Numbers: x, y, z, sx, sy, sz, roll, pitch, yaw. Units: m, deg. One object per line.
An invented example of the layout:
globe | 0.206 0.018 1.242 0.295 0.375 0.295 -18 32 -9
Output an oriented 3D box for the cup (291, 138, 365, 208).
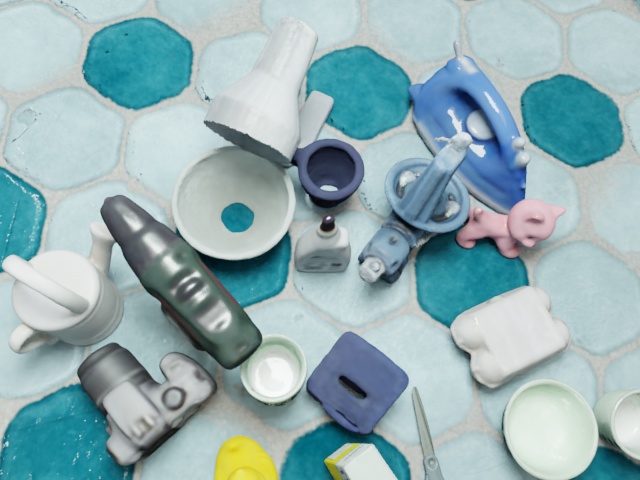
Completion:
cup | 0.000 -0.088 0.811 0.117 0.095 0.092 23 71 4

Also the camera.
camera | -0.221 0.181 0.701 0.143 0.101 0.136 -42 79 -16

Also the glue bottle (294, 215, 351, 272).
glue bottle | 0.007 0.003 0.740 0.078 0.173 0.037 2 71 -3

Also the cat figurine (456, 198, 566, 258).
cat figurine | 0.268 -0.025 0.799 0.128 0.118 0.067 11 71 -1

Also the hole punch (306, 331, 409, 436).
hole punch | 0.046 0.184 0.726 0.108 0.091 0.101 37 73 8

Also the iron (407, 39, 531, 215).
iron | 0.240 -0.160 0.829 0.119 0.141 0.258 -29 76 -13

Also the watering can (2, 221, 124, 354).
watering can | -0.308 0.056 0.687 0.101 0.194 0.173 12 71 0

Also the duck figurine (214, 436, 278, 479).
duck figurine | -0.090 0.288 0.684 0.077 0.086 0.104 -19 74 -10

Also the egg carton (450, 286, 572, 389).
egg carton | 0.256 0.127 0.773 0.150 0.069 0.107 -24 75 -12

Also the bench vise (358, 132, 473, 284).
bench vise | 0.133 -0.034 0.737 0.121 0.220 0.207 19 71 2

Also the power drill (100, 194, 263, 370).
power drill | -0.161 0.063 0.689 0.229 0.208 0.076 44 74 10

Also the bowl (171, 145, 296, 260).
bowl | -0.117 -0.042 0.798 0.167 0.075 0.167 1 71 -4

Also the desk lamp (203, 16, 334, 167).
desk lamp | -0.060 -0.182 0.775 0.118 0.213 0.203 23 71 4
